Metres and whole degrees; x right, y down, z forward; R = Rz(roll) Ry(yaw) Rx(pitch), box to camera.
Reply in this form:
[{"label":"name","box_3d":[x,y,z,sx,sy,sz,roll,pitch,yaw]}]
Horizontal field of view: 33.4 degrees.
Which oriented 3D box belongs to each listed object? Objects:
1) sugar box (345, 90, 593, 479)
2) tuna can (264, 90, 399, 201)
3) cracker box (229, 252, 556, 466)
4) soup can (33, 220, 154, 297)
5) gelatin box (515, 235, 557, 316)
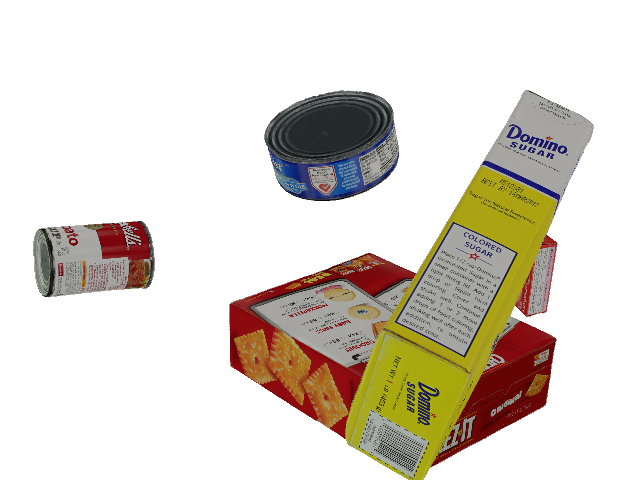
[{"label":"sugar box","box_3d":[0.073,0.017,0.499,0.048,0.093,0.176,28,51,12]},{"label":"tuna can","box_3d":[0.008,-0.063,0.704,0.086,0.034,0.086,-9,36,7]},{"label":"cracker box","box_3d":[0.053,0.092,0.865,0.163,0.072,0.214,-18,30,-38]},{"label":"soup can","box_3d":[-0.221,0.018,1.039,0.102,0.068,0.069,-5,2,-28]},{"label":"gelatin box","box_3d":[0.221,0.026,1.164,0.030,0.089,0.073,-10,30,-20]}]
